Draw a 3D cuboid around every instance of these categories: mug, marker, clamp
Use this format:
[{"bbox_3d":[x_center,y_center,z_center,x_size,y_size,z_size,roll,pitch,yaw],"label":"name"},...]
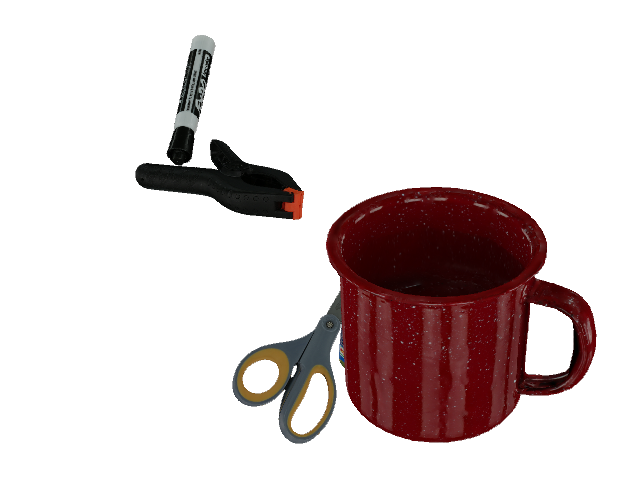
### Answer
[{"bbox_3d":[0.061,0.036,0.467,0.117,0.081,0.093,10,34,21],"label":"mug"},{"bbox_3d":[-0.099,-0.108,0.822,0.020,0.121,0.020,5,-33,3],"label":"marker"},{"bbox_3d":[-0.094,-0.056,1.038,0.120,0.039,0.172,-26,35,-36],"label":"clamp"}]

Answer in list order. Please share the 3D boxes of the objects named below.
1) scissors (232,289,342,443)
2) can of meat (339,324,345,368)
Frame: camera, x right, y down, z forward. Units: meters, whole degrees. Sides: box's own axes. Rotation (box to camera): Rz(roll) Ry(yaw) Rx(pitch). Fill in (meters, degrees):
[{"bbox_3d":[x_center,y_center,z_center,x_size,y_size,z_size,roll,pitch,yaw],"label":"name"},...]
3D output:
[{"bbox_3d":[-0.013,0.075,0.913,0.096,0.201,0.016,16,-31,-4],"label":"scissors"},{"bbox_3d":[0.063,0.044,0.707,0.101,0.084,0.058,-7,23,-28],"label":"can of meat"}]
